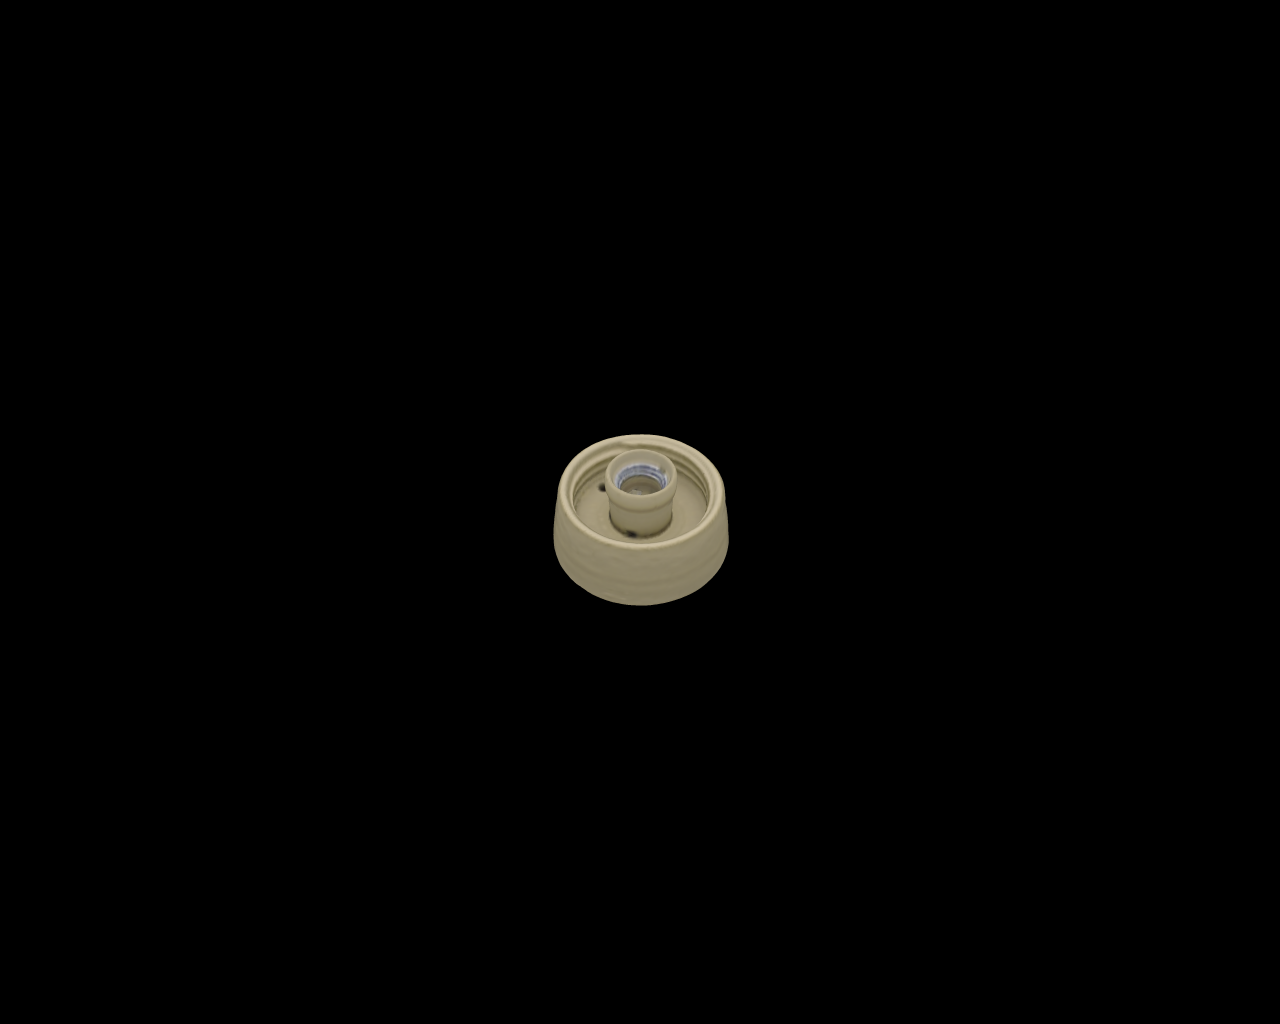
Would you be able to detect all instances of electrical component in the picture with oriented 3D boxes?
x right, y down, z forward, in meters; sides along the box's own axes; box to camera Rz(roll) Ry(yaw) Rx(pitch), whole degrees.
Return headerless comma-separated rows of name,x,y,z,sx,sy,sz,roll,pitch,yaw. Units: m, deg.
electrical component,0.001,-0.003,0.650,0.108,0.108,0.060,0,-44,0
